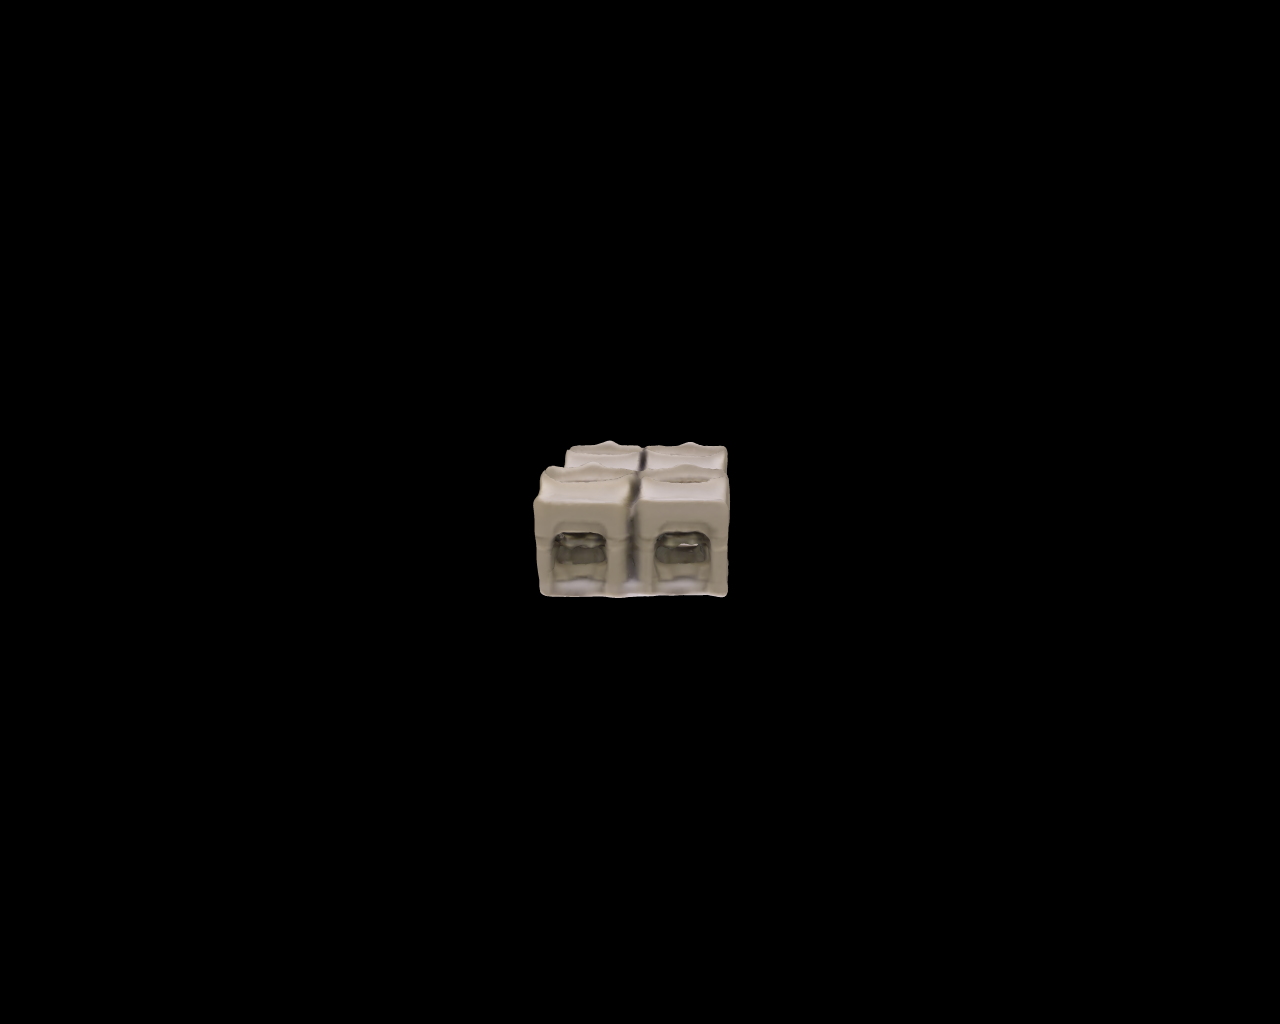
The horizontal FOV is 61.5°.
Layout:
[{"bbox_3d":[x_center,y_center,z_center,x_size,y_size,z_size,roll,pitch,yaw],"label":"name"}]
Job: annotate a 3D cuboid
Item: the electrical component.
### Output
[{"bbox_3d":[0.001,-0.003,0.650,0.105,0.060,0.186,1,11,4],"label":"electrical component"}]
